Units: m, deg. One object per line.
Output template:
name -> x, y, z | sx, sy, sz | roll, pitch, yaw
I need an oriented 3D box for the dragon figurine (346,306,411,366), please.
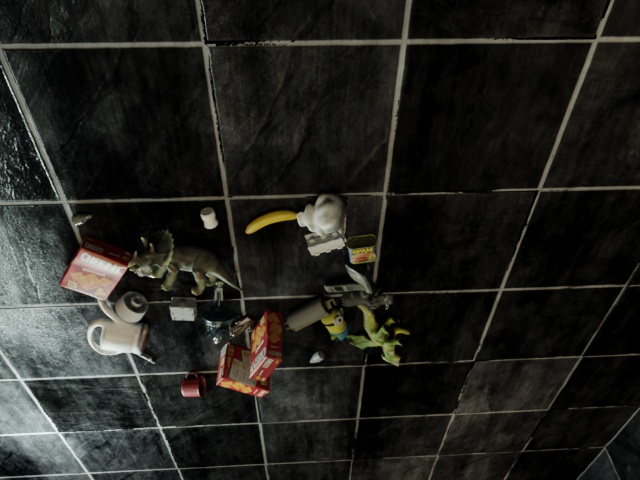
dragon figurine -> 0.209, 0.386, 2.081 | 0.239, 0.125, 0.406 | -32, 119, 34

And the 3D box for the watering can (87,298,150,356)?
watering can -> -0.757, 0.336, 1.947 | 0.224, 0.106, 0.340 | 12, 130, -17

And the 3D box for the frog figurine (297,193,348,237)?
frog figurine -> 0.005, -0.081, 1.608 | 0.159, 0.124, 0.136 | 5, 100, 3
